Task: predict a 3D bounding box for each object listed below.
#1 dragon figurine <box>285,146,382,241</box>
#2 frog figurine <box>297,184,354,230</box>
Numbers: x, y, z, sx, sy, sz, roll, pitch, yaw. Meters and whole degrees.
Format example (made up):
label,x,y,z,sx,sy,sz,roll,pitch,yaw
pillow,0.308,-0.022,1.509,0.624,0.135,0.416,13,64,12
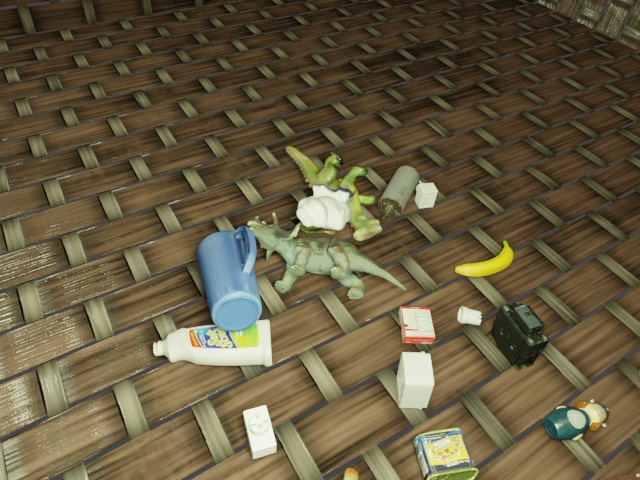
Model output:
label,x,y,z,sx,sy,sz,roll,pitch,yaw
dragon figurine,0.009,-0.122,1.476,0.413,0.247,0.119,26,-33,21
frog figurine,0.004,-0.067,1.334,0.138,0.120,0.163,28,45,6
